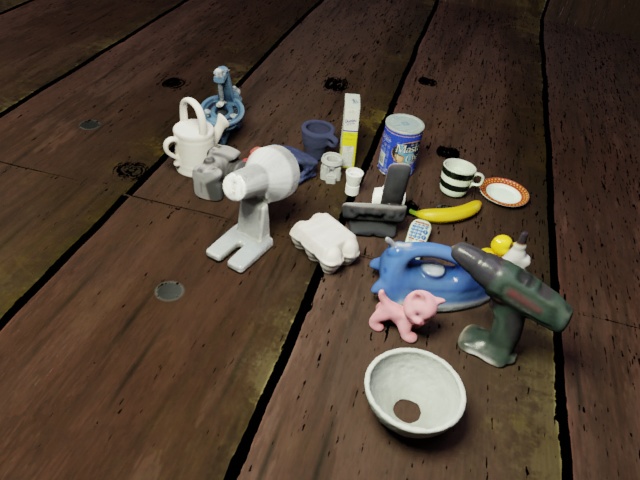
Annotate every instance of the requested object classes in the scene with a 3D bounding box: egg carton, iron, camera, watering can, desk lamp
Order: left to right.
[{"bbox_3d":[-0.307,-0.264,1.420,0.100,0.194,0.173,22,42,17],"label":"watering can"},{"bbox_3d":[-0.217,-0.163,1.386,0.136,0.101,0.143,20,41,15],"label":"camera"},{"bbox_3d":[-0.139,-0.076,1.205,0.117,0.213,0.204,23,42,19],"label":"desk lamp"},{"bbox_3d":[0.011,0.004,1.245,0.107,0.069,0.150,-26,50,-34],"label":"egg carton"},{"bbox_3d":[0.235,0.060,1.158,0.258,0.141,0.118,5,40,-3],"label":"iron"}]

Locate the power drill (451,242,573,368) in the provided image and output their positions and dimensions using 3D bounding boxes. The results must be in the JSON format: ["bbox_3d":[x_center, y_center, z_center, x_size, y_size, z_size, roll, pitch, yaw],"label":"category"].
[{"bbox_3d":[0.323,0.126,1.040,0.229,0.208,0.076,24,43,19],"label":"power drill"}]

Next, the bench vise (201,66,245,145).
[{"bbox_3d":[-0.266,-0.382,1.547,0.121,0.220,0.207,-1,40,-10],"label":"bench vise"}]

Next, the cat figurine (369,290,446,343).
[{"bbox_3d":[0.166,0.128,1.083,0.127,0.118,0.067,17,41,11],"label":"cat figurine"}]

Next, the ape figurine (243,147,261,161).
[{"bbox_3d":[-0.160,-0.193,1.437,0.076,0.092,0.077,-20,47,-29],"label":"ape figurine"}]

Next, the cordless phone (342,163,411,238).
[{"bbox_3d":[0.130,-0.103,1.301,0.147,0.185,0.094,0,40,-8],"label":"cordless phone"}]

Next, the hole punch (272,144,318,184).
[{"bbox_3d":[-0.067,-0.207,1.469,0.108,0.091,0.101,33,46,27],"label":"hole punch"}]

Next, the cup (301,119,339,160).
[{"bbox_3d":[0.002,-0.257,1.537,0.117,0.095,0.092,35,47,29],"label":"cup"}]

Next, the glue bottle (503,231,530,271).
[{"bbox_3d":[0.393,0.051,1.168,0.078,0.173,0.037,13,40,7],"label":"glue bottle"}]

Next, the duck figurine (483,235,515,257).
[{"bbox_3d":[0.389,0.027,1.265,0.104,0.086,0.077,0,40,-9],"label":"duck figurine"}]

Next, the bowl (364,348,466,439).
[{"bbox_3d":[0.153,0.265,0.951,0.167,0.075,0.167,4,40,-3],"label":"bowl"}]
